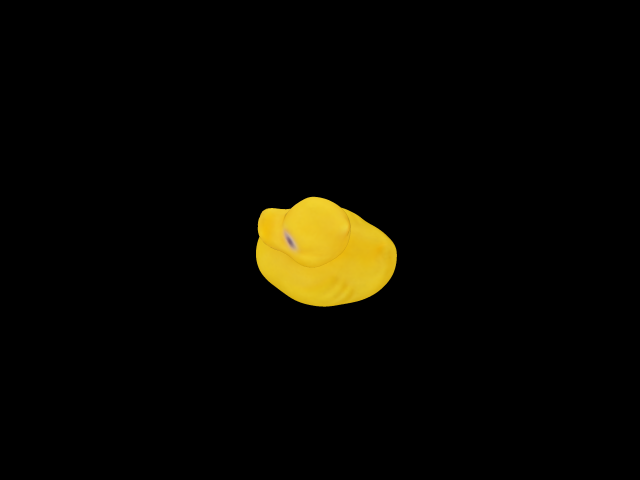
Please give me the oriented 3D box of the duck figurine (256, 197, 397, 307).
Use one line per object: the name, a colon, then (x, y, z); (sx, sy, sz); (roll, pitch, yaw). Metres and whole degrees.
duck figurine: (0.004, 0.001, 0.400); (0.104, 0.086, 0.077); (10, 70, 4)
